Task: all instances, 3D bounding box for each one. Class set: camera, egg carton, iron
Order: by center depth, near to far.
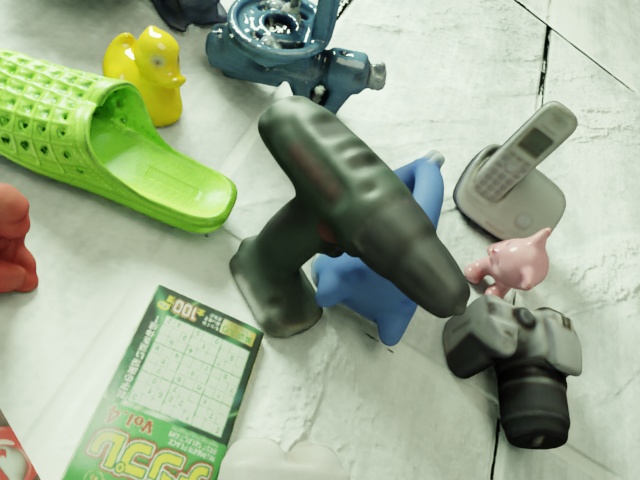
[{"bbox_3d":[-0.029,0.224,0.421,0.107,0.069,0.150,15,53,-23],"label":"egg carton"},{"bbox_3d":[0.219,0.142,0.612,0.143,0.100,0.137,22,50,-18],"label":"camera"},{"bbox_3d":[0.088,-0.025,0.615,0.119,0.141,0.258,31,48,-10],"label":"iron"}]

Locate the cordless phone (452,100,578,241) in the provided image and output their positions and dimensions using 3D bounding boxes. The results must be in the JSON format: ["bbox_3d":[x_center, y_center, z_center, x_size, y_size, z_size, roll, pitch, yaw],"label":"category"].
[{"bbox_3d":[0.279,-0.082,0.745,0.148,0.184,0.094,32,48,-10],"label":"cordless phone"}]

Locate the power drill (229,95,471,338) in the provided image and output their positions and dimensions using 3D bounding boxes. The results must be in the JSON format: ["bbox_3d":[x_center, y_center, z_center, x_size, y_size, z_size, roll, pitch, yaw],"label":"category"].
[{"bbox_3d":[0.005,0.002,0.499,0.076,0.208,0.229,-20,72,-39],"label":"power drill"}]

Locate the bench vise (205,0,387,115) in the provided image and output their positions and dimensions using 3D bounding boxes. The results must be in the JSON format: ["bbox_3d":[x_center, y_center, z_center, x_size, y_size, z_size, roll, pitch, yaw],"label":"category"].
[{"bbox_3d":[-0.005,-0.253,0.659,0.208,0.219,0.121,5,57,-30],"label":"bench vise"}]

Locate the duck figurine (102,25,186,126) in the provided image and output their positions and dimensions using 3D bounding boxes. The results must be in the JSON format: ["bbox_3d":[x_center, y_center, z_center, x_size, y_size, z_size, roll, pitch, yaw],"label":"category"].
[{"bbox_3d":[-0.176,-0.183,0.594,0.078,0.086,0.104,-29,78,-41],"label":"duck figurine"}]

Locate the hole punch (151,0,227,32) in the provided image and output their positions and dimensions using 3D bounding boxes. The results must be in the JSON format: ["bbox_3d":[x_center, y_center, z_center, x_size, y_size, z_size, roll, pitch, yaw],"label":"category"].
[{"bbox_3d":[-0.156,-0.326,0.701,0.101,0.091,0.108,-24,74,-40],"label":"hole punch"}]

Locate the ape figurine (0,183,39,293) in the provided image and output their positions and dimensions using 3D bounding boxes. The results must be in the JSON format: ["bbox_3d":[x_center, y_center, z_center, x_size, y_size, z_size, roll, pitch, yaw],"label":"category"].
[{"bbox_3d":[-0.242,-0.008,0.429,0.076,0.092,0.078,22,50,-18],"label":"ape figurine"}]

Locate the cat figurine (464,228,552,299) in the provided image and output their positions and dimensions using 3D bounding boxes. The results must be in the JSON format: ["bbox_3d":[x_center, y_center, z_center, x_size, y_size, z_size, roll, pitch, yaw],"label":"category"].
[{"bbox_3d":[0.244,0.023,0.697,0.067,0.117,0.128,50,48,7],"label":"cat figurine"}]
